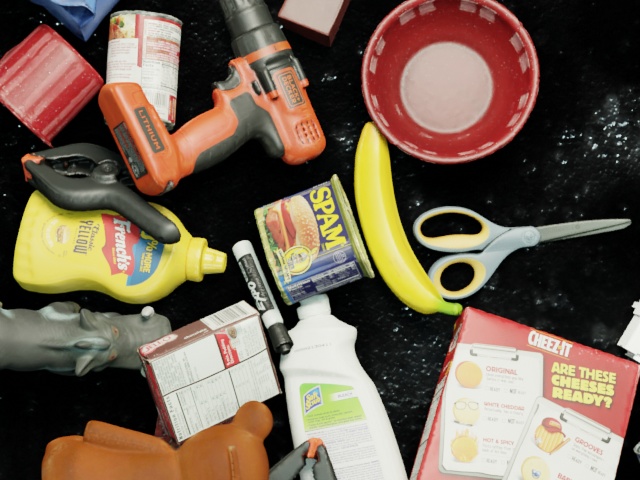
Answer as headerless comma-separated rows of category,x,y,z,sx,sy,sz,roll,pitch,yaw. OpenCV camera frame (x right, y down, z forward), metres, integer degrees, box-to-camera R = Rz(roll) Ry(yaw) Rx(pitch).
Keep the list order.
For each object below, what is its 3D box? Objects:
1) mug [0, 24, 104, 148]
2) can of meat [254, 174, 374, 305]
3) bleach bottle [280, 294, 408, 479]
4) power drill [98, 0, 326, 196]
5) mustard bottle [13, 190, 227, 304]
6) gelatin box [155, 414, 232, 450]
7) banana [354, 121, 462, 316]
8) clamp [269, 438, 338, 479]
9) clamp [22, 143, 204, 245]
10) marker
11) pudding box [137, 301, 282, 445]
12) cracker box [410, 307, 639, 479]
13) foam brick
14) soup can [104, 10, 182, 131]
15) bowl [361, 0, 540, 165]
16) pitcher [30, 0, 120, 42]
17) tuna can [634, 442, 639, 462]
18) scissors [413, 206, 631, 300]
mug,-0.265,-0.153,1.010,0.081,0.093,0.117,-47,49,-5
can of meat,-0.006,0.001,0.977,0.084,0.057,0.102,-21,54,5
bleach bottle,0.025,0.173,0.976,0.102,0.068,0.251,-12,83,1
power drill,-0.100,-0.134,0.967,0.187,0.057,0.184,-25,92,-26
mustard bottle,-0.183,0.010,1.000,0.191,0.058,0.096,7,69,3
gelatin box,-0.111,0.200,0.999,0.089,0.030,0.073,8,87,5
banana,0.070,-0.010,0.987,0.070,0.037,0.198,-32,76,34
clamp,-0.022,0.277,0.918,0.164,0.036,0.210,22,83,4
clamp,-0.187,-0.059,0.994,0.171,0.120,0.039,18,130,9
marker,-0.052,0.053,0.986,0.020,0.020,0.121,-26,61,2
pudding box,-0.099,0.119,0.964,0.113,0.039,0.090,-23,114,-20
cracker box,0.170,0.188,0.931,0.164,0.072,0.213,19,69,1
foam brick,0.000,-0.230,1.008,0.053,0.051,0.078,24,88,3
soup can,-0.167,-0.158,1.006,0.068,0.068,0.102,3,87,4
bowl,0.119,-0.147,0.992,0.162,0.055,0.162,0,87,4
pitcher,-0.197,-0.320,0.997,0.149,0.145,0.243,42,86,-8
tuna can,0.324,0.186,0.942,0.086,0.086,0.034,-24,87,2
scissors,0.185,0.015,0.998,0.201,0.016,0.096,7,92,0
